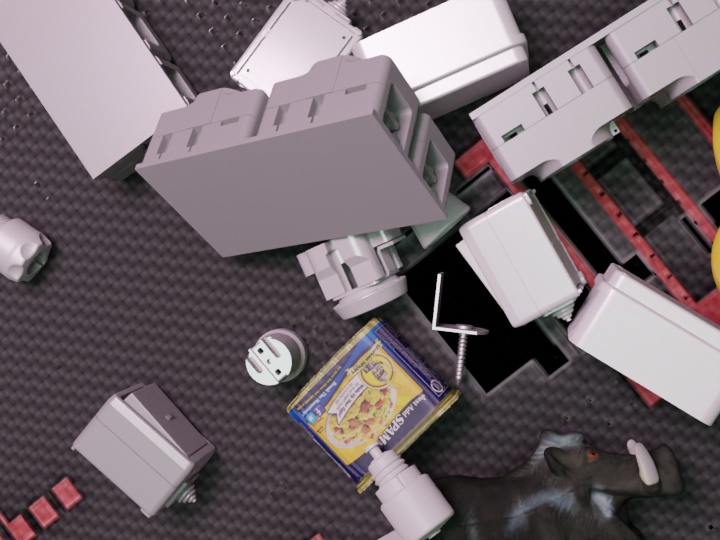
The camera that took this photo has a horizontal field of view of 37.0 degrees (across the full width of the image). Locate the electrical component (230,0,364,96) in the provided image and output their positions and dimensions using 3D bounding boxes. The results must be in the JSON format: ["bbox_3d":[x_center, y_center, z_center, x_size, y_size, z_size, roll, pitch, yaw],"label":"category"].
[{"bbox_3d":[-0.039,-0.155,0.782,0.062,0.061,0.096,37,90,6],"label":"electrical component"}]

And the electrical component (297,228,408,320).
[{"bbox_3d":[0.000,0.000,0.780,0.078,0.058,0.057,-23,92,29],"label":"electrical component"}]

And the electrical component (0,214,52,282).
[{"bbox_3d":[-0.274,-0.022,0.830,0.062,0.043,0.043,34,97,7],"label":"electrical component"}]

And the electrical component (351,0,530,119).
[{"bbox_3d":[0.059,-0.146,0.755,0.113,0.078,0.057,-23,86,9],"label":"electrical component"}]

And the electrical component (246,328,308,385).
[{"bbox_3d":[-0.063,0.065,0.800,0.040,0.046,0.040,0,93,8],"label":"electrical component"}]

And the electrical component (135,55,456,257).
[{"bbox_3d":[-0.042,-0.075,0.731,0.186,0.105,0.060,-9,52,30],"label":"electrical component"}]

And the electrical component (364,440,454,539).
[{"bbox_3d":[0.030,0.152,0.735,0.040,0.040,0.078,-39,75,9],"label":"electrical component"}]

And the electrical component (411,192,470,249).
[{"bbox_3d":[0.046,-0.050,0.778,0.045,0.045,0.055,-42,86,8],"label":"electrical component"}]

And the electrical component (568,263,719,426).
[{"bbox_3d":[0.206,0.048,0.741,0.113,0.078,0.057,31,100,6],"label":"electrical component"}]

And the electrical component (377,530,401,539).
[{"bbox_3d":[-0.030,0.263,0.774,0.186,0.105,0.060,-31,88,9],"label":"electrical component"}]

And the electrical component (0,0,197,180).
[{"bbox_3d":[-0.194,-0.152,0.802,0.089,0.062,0.150,-35,87,9],"label":"electrical component"}]

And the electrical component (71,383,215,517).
[{"bbox_3d":[-0.154,0.135,0.809,0.096,0.062,0.061,40,98,5],"label":"electrical component"}]

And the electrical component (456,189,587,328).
[{"bbox_3d":[0.116,-0.002,0.759,0.061,0.062,0.096,-30,88,16],"label":"electrical component"}]

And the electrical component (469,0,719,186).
[{"bbox_3d":[0.171,-0.125,0.724,0.186,0.105,0.060,-32,88,9],"label":"electrical component"}]
